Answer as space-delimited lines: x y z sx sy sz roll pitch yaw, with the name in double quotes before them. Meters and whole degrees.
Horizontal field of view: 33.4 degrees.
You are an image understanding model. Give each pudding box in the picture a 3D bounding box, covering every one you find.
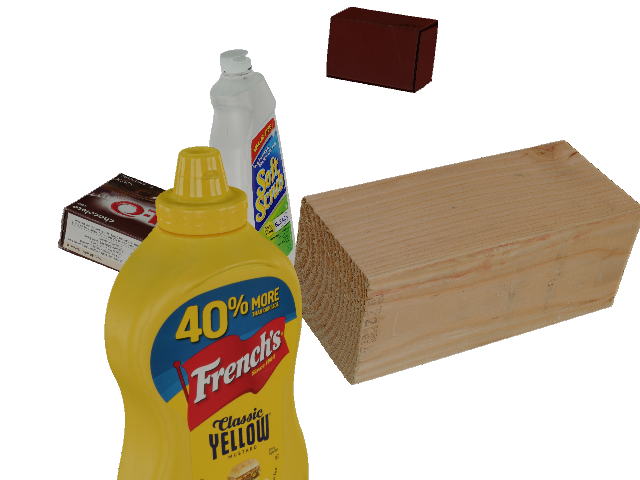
"pudding box" -0.123 -0.005 0.794 0.113 0.039 0.090 19 23 10

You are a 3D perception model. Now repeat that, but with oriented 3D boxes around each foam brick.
"foam brick" 0.050 -0.155 0.866 0.078 0.051 0.052 14 25 19

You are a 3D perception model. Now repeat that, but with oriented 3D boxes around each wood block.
"wood block" 0.094 0.010 0.703 0.205 0.090 0.091 -13 41 -24

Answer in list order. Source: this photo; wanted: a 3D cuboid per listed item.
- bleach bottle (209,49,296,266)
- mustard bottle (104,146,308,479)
"bleach bottle" -0.080 -0.072 1.117 0.068 0.251 0.102 10 29 31
"mustard bottle" -0.052 0.051 0.496 0.096 0.192 0.058 -14 22 -35
